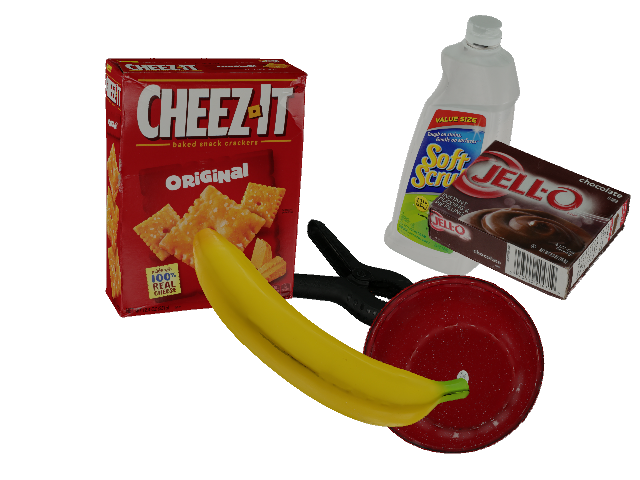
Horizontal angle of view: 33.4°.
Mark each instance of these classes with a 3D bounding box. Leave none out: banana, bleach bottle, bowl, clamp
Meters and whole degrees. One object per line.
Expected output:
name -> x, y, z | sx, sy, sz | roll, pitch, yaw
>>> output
banana -> -0.010, 0.058, 0.638 | 0.198, 0.037, 0.069 | 32, 25, 13
bleach bottle -> 0.125, -0.091, 0.995 | 0.103, 0.251, 0.068 | 26, 41, 25
bowl -> 0.117, 0.113, 0.920 | 0.162, 0.162, 0.055 | 0, 5, 0
clamp -> 0.033, 0.054, 1.206 | 0.210, 0.036, 0.164 | 29, 35, 20

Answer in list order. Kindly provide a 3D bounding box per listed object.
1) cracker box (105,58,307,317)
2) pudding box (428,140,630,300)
cracker box -> -0.101, -0.047, 0.932 | 0.164, 0.214, 0.072 | -4, 21, -23
pudding box -> 0.146, -0.017, 0.752 | 0.114, 0.039, 0.089 | 28, 53, 26
